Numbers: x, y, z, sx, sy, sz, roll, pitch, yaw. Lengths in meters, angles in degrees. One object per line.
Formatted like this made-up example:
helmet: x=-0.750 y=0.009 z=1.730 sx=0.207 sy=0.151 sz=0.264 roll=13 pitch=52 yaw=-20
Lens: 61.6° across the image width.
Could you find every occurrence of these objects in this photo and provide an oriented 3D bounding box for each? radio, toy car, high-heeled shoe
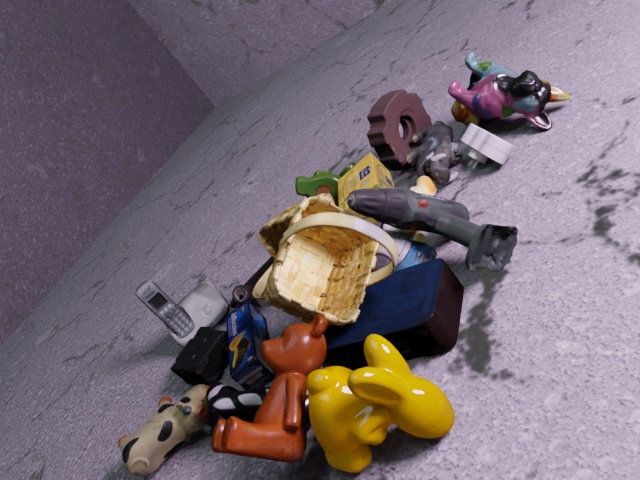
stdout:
radio: x=0.101 y=0.122 z=0.828 sx=0.230 sy=0.073 sz=0.131 roll=-23 pitch=31 yaw=34
toy car: x=0.111 y=0.034 z=0.919 sx=0.162 sy=0.102 sz=0.109 roll=-13 pitch=37 yaw=46
high-heeled shoe: x=-0.095 y=0.247 z=0.877 sx=0.145 sy=0.086 sz=0.249 roll=-44 pitch=32 yaw=-14
toy car: x=-0.119 y=0.080 z=1.184 sx=0.202 sy=0.053 sz=0.089 roll=-47 pitch=-7 yaw=-13

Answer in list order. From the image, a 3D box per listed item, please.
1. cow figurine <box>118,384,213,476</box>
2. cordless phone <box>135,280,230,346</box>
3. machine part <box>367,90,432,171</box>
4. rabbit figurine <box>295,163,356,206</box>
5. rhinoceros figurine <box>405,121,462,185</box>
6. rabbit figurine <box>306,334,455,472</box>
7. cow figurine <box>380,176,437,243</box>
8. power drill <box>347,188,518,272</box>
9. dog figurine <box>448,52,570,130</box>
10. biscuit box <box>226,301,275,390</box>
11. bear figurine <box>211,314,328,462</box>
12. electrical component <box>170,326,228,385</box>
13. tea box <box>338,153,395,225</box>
cow figurine: x=-0.266 y=0.335 z=0.958 sx=0.195 sy=0.085 sz=0.127 roll=-43 pitch=20 yaw=-12
cordless phone: x=-0.313 y=0.136 z=1.224 sx=0.146 sy=0.184 sz=0.089 roll=-42 pitch=21 yaw=-5
machine part: x=0.183 y=-0.246 z=1.202 sx=0.056 sy=0.179 sz=0.179 roll=0 pitch=46 yaw=50
rabbit figurine: x=0.025 y=-0.121 z=1.268 sx=0.159 sy=0.121 sz=0.170 roll=-27 pitch=7 yaw=8
rhinoceros figurine: x=0.243 y=-0.175 z=1.115 sx=0.112 sy=0.073 sz=0.190 roll=-22 pitch=30 yaw=29
rabbit figurine: x=0.079 y=0.198 z=0.675 sx=0.173 sy=0.162 sz=0.122 roll=-2 pitch=29 yaw=26
cow figurine: x=0.165 y=-0.049 z=1.024 sx=0.098 sy=0.068 sz=0.167 roll=-21 pitch=30 yaw=45
power drill: x=0.180 y=-0.022 z=0.831 sx=0.208 sy=0.232 sz=0.086 roll=25 pitch=106 yaw=50
dog figurine: x=0.375 y=-0.275 z=1.073 sx=0.219 sy=0.191 sz=0.108 roll=31 pitch=81 yaw=30
biscuit box: x=-0.136 y=0.199 z=1.029 sx=0.063 sy=0.059 sz=0.203 roll=-37 pitch=25 yaw=6
bear figurine: x=-0.060 y=0.194 z=0.730 sx=0.120 sy=0.132 sz=0.196 roll=139 pitch=142 yaw=-63
electrical component: x=-0.241 y=0.239 z=1.110 sx=0.134 sy=0.058 sz=0.115 roll=-10 pitch=36 yaw=45
tea box: x=0.091 y=-0.094 z=1.063 sx=0.098 sy=0.068 sz=0.170 roll=-41 pitch=20 yaw=19
